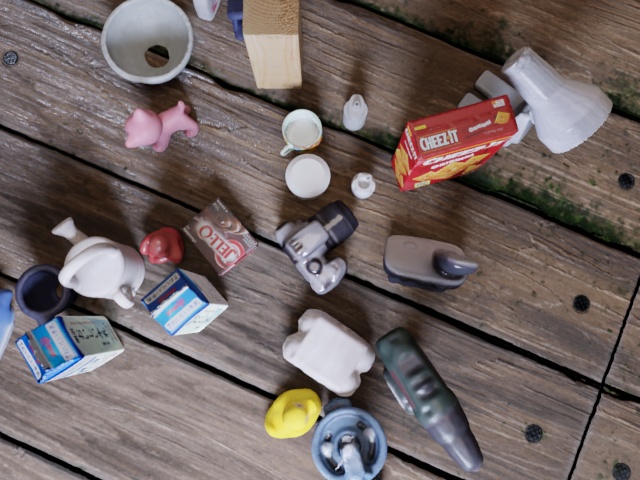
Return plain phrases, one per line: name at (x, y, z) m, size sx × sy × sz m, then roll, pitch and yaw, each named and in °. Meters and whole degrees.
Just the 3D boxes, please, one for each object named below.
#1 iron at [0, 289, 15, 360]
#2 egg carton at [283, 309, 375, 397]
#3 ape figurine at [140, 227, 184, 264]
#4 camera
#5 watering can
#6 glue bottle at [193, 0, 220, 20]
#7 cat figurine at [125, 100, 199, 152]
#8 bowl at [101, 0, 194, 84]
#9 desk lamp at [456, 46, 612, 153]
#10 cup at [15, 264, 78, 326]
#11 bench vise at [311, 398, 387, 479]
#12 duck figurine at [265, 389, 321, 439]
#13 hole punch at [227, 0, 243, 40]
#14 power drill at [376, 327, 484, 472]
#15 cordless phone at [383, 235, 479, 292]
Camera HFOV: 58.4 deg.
iron at (-0.619, 0.191, 0.949) m, size 0.118 × 0.141 × 0.258 m, roll 17°, pitch 82°, yaw 2°
egg carton at (0.016, 0.194, 0.994) m, size 0.150 × 0.069 × 0.107 m, roll 33°, pitch 83°, yaw 4°
ape figurine at (-0.277, 0.011, 1.003) m, size 0.078 × 0.092 × 0.076 m, roll 34°, pitch 83°, yaw 4°
camera at (0.009, 0.004, 1.004) m, size 0.137 × 0.101 × 0.143 m, roll -38°, pitch 84°, yaw -5°
watering can at (-0.373, 0.041, 0.947) m, size 0.173 × 0.194 × 0.101 m, roll 28°, pitch 83°, yaw 3°
glue bottle at (-0.212, -0.472, 1.029) m, size 0.037 × 0.173 × 0.078 m, roll 12°, pitch 82°, yaw 1°
cat figurine at (-0.290, -0.208, 1.020) m, size 0.128 × 0.118 × 0.067 m, roll -30°, pitch 83°, yaw -4°
bowl at (-0.311, -0.358, 1.062) m, size 0.167 × 0.075 × 0.167 m, roll 0°, pitch 82°, yaw -1°
desk lamp at (0.362, -0.234, 0.985) m, size 0.203 × 0.213 × 0.118 m, roll 37°, pitch 83°, yaw 4°
cup at (-0.458, 0.104, 0.987) m, size 0.091 × 0.095 × 0.118 m, roll -6°, pitch 82°, yaw -1°
bench vise at (0.068, 0.358, 0.897) m, size 0.121 × 0.219 × 0.207 m, roll -36°, pitch 84°, yaw -5°
duck figurine at (-0.046, 0.299, 0.971) m, size 0.104 × 0.086 × 0.077 m, roll -30°, pitch 84°, yaw -4°
hole punch at (-0.121, -0.438, 1.067) m, size 0.108 × 0.091 × 0.101 m, roll -5°, pitch 82°, yaw -1°
power drill at (0.166, 0.246, 0.920) m, size 0.075 × 0.208 × 0.229 m, roll -33°, pitch 84°, yaw -5°
cordless phone at (0.184, 0.032, 0.960) m, size 0.147 × 0.185 × 0.094 m, roll 7°, pitch 82°, yaw 0°
